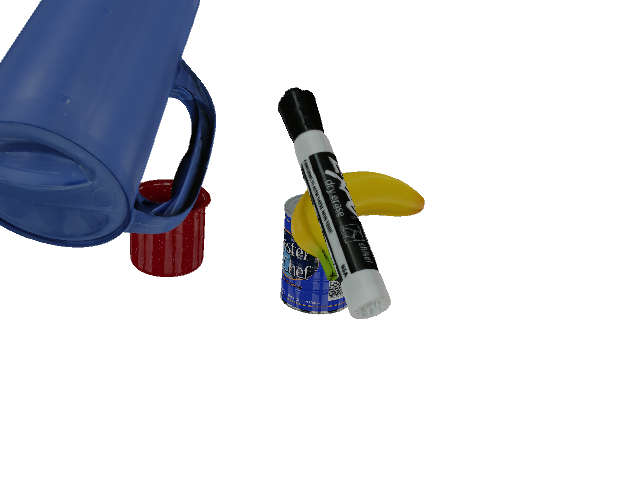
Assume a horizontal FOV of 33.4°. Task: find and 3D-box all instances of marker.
[{"bbox_3d":[0.004,-0.021,0.490,0.020,0.121,0.020,-15,-27,-8],"label":"marker"}]

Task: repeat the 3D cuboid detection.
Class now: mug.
[{"bbox_3d":[-0.177,-0.017,1.186,0.093,0.081,0.117,-17,34,-37],"label":"mug"}]

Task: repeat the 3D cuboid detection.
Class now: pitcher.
[{"bbox_3d":[-0.162,-0.120,0.805,0.145,0.242,0.149,-4,-40,25],"label":"pitcher"}]

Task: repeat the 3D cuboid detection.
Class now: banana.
[{"bbox_3d":[0.025,-0.023,0.856,0.037,0.069,0.197,-35,1,32],"label":"banana"}]

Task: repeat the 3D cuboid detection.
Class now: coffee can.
[{"bbox_3d":[-0.002,0.017,1.485,0.103,0.140,0.103,3,25,-2],"label":"coffee can"}]
